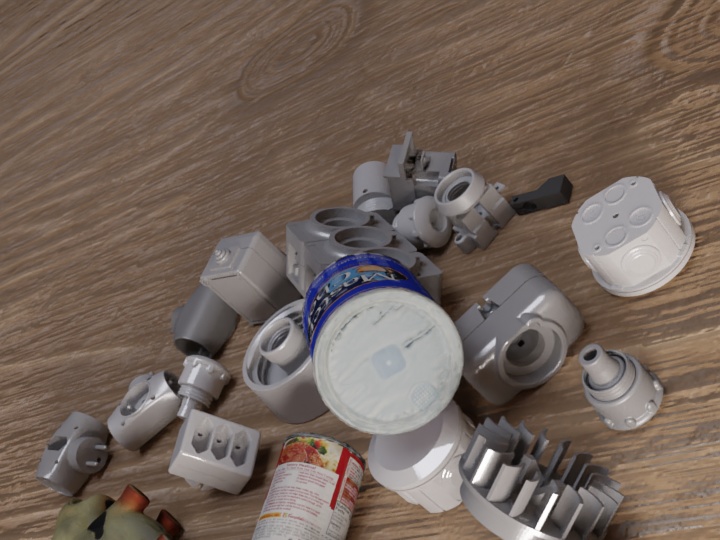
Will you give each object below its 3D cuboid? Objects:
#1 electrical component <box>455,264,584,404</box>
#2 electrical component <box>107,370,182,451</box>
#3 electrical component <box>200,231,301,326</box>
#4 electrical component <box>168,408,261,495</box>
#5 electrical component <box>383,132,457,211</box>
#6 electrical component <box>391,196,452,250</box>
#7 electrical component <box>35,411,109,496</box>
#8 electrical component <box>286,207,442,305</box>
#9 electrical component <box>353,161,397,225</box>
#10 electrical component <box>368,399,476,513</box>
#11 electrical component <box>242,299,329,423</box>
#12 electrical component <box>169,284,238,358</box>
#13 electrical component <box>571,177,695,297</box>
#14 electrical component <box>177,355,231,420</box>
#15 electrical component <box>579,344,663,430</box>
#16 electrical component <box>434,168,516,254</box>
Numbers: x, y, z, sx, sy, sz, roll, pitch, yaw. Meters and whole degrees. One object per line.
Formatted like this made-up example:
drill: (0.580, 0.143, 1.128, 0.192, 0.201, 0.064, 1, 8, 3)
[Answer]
electrical component: (0.116, 0.050, 0.801, 0.095, 0.054, 0.059, -44, 32, 3)
electrical component: (-0.215, 0.132, 1.089, 0.077, 0.044, 0.079, -40, 33, 8)
electrical component: (-0.107, 0.002, 1.063, 0.062, 0.096, 0.061, -9, 47, 42)
electrical component: (-0.133, 0.169, 0.946, 0.076, 0.066, 0.047, 124, 162, -45)
electrical component: (0.059, -0.084, 0.996, 0.064, 0.081, 0.042, 4, 52, 15)
electrical component: (0.050, -0.039, 0.983, 0.062, 0.048, 0.048, -16, 42, 47)
electrical component: (-0.287, 0.190, 1.107, 0.079, 0.043, 0.077, -6, 49, 45)
electrical component: (0.000, 0.000, 0.939, 0.089, 0.061, 0.150, -9, 26, -20)
electrical component: (0.015, -0.065, 1.051, 0.043, 0.043, 0.081, -30, 36, 23)
electrical component: (0.050, 0.133, 0.786, 0.080, 0.051, 0.080, -29, 36, 24)
electrical component: (-0.056, 0.075, 0.960, 0.108, 0.060, 0.108, -29, 36, 24)
electrical component: (-0.171, 0.053, 1.127, 0.079, 0.044, 0.077, -10, 46, 42)
electrical component: (0.200, -0.025, 0.791, 0.080, 0.051, 0.080, -29, 36, 24)
electrical component: (-0.157, 0.117, 1.044, 0.048, 0.048, 0.062, 0, 61, 48)
electrical component: (0.167, 0.073, 0.710, 0.048, 0.062, 0.048, -29, 36, 24)
electrical component: (0.097, -0.056, 0.937, 0.066, 0.055, 0.048, -49, 33, -6)
